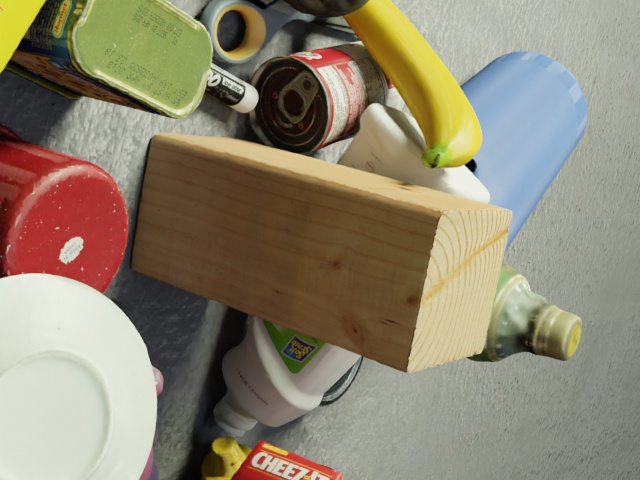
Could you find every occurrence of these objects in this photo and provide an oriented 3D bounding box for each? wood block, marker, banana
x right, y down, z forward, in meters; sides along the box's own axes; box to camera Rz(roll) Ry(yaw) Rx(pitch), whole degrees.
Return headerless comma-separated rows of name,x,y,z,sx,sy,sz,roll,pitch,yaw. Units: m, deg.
wood block,-0.004,0.000,0.640,0.090,0.206,0.090,-3,107,-55
marker,-0.078,-0.105,0.653,0.121,0.020,0.020,22,86,-58
banana,0.059,-0.110,0.694,0.037,0.198,0.069,-38,141,16

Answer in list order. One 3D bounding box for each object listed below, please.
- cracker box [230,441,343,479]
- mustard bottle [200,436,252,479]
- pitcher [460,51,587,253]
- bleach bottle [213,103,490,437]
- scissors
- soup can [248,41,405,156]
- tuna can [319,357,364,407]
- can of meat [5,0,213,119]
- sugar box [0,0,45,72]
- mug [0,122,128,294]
cracker box,-0.060,0.252,0.653,0.213,0.072,0.164,-44,149,-60
mustard bottle,-0.054,0.219,0.805,0.096,0.058,0.191,-40,135,-34
pitcher,0.126,-0.056,0.897,0.242,0.149,0.145,-44,123,-41
bleach bottle,0.002,0.034,0.737,0.251,0.103,0.068,-52,151,19
scissors,-0.021,-0.142,0.721,0.201,0.016,0.096,29,77,-56
soup can,0.007,-0.099,0.738,0.102,0.069,0.068,-24,124,-50
tuna can,0.001,0.088,0.849,0.085,0.034,0.086,-30,128,-47
can of meat,-0.115,-0.103,0.540,0.102,0.084,0.057,23,85,-57
sugar box,-0.157,-0.123,0.451,0.176,0.048,0.093,-61,153,-10
mug,-0.156,-0.012,0.523,0.117,0.082,0.093,36,75,-56
